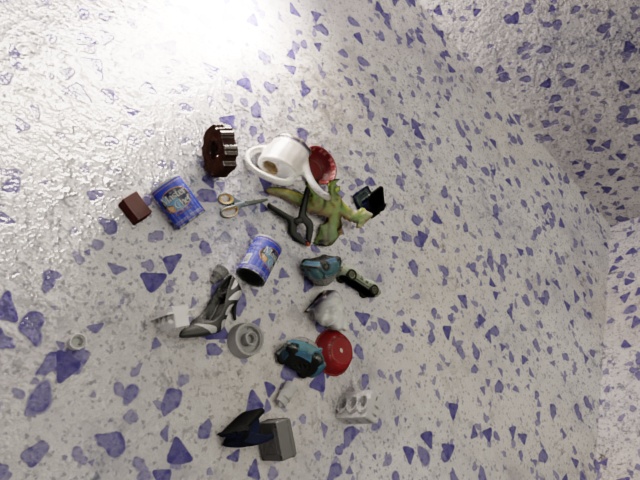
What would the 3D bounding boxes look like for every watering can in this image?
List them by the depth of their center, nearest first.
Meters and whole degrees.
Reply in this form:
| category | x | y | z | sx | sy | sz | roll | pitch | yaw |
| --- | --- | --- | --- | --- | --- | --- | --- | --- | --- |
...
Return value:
| category | x | y | z | sx | sy | sz | roll | pitch | yaw |
| --- | --- | --- | --- | --- | --- | --- | --- | --- | --- |
| watering can | -0.095 | -0.265 | 1.846 | 0.348 | 0.101 | 0.229 | 23 | 50 | 5 |

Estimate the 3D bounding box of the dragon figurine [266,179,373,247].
| category | x | y | z | sx | sy | sz | roll | pitch | yaw |
| --- | --- | --- | --- | --- | --- | --- | --- | --- | --- |
| dragon figurine | 0.006 | -0.096 | 1.914 | 0.412 | 0.121 | 0.244 | -7 | 82 | -23 |

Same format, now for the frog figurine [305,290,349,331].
| category | x | y | z | sx | sy | sz | roll | pitch | yaw |
| --- | --- | --- | --- | --- | --- | --- | --- | --- | --- |
| frog figurine | 0.047 | 0.255 | 1.780 | 0.159 | 0.121 | 0.140 | 44 | 31 | -1 |
